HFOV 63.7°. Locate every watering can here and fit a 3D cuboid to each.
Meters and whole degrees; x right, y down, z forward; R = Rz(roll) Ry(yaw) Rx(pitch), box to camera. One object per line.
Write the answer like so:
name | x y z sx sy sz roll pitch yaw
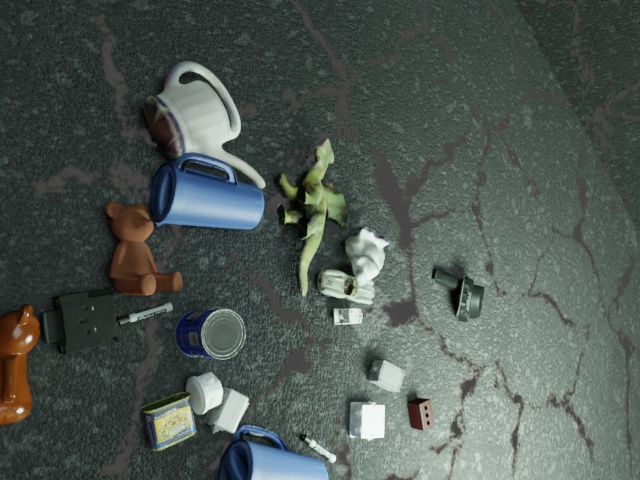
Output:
watering can | -0.270 -0.247 1.204 0.227 0.103 0.346 -32 99 -37

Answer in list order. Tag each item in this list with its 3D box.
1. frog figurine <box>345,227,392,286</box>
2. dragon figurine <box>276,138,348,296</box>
frog figurine | 0.122 0.057 1.439 0.135 0.122 0.162 42 56 -45
dragon figurine | 0.004 -0.070 1.396 0.244 0.122 0.410 -6 93 -47
